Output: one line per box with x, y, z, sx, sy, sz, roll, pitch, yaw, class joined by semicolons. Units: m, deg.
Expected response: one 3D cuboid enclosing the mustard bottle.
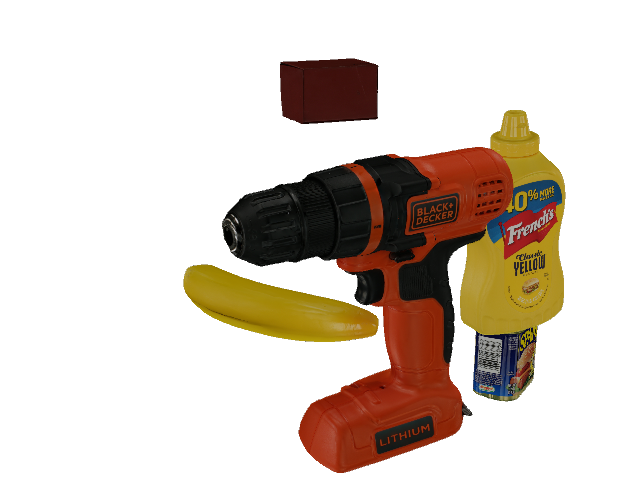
0.167;-0.018;0.922;0.096;0.192;0.058;-13;24;-22;mustard bottle

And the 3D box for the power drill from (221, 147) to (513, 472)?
0.028;0.042;0.631;0.184;0.188;0.057;-12;29;-27;power drill

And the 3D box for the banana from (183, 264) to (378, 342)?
-0.047;0.045;0.831;0.198;0.037;0.069;17;28;42;banana

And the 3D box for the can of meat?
0.207;0.123;1.190;0.058;0.084;0.101;8;14;25;can of meat

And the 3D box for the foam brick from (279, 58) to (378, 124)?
0.008;-0.137;0.979;0.078;0.051;0.053;-6;18;-23;foam brick
